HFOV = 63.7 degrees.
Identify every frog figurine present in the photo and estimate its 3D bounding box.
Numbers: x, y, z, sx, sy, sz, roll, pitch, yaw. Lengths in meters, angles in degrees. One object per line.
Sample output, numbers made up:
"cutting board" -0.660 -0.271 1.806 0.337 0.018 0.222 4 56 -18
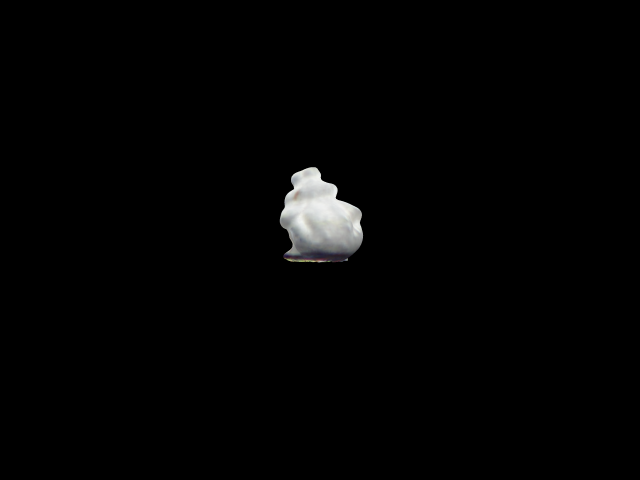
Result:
"frog figurine" 0.003 -0.043 0.850 0.137 0.160 0.122 0 -1 -4
